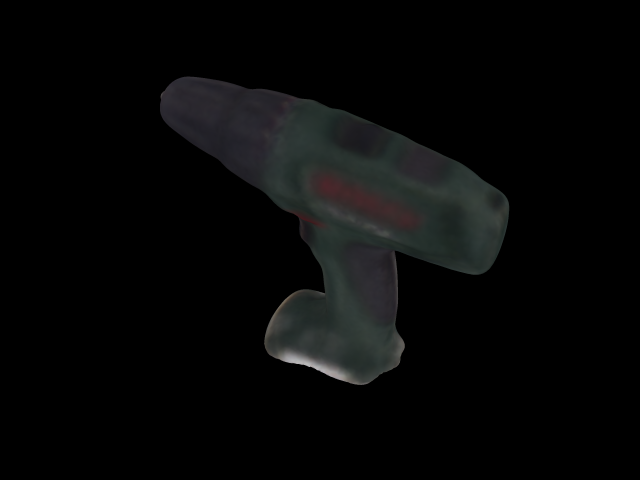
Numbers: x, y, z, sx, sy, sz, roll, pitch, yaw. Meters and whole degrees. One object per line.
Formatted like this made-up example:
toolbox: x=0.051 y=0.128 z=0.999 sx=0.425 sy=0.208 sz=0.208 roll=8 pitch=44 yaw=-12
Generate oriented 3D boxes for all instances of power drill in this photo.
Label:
power drill: x=0.004 y=0.001 z=0.400 sx=0.229 sy=0.208 sz=0.076 roll=14 pitch=43 yaw=15
